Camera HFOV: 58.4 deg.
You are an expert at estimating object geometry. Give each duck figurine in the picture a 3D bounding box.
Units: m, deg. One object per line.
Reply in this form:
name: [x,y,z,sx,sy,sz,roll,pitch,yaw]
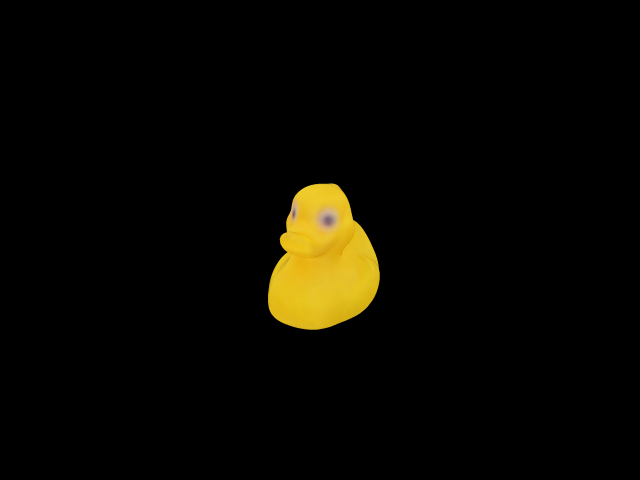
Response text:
duck figurine: [0.004,0.001,0.400,0.077,0.086,0.105,12,27,25]
